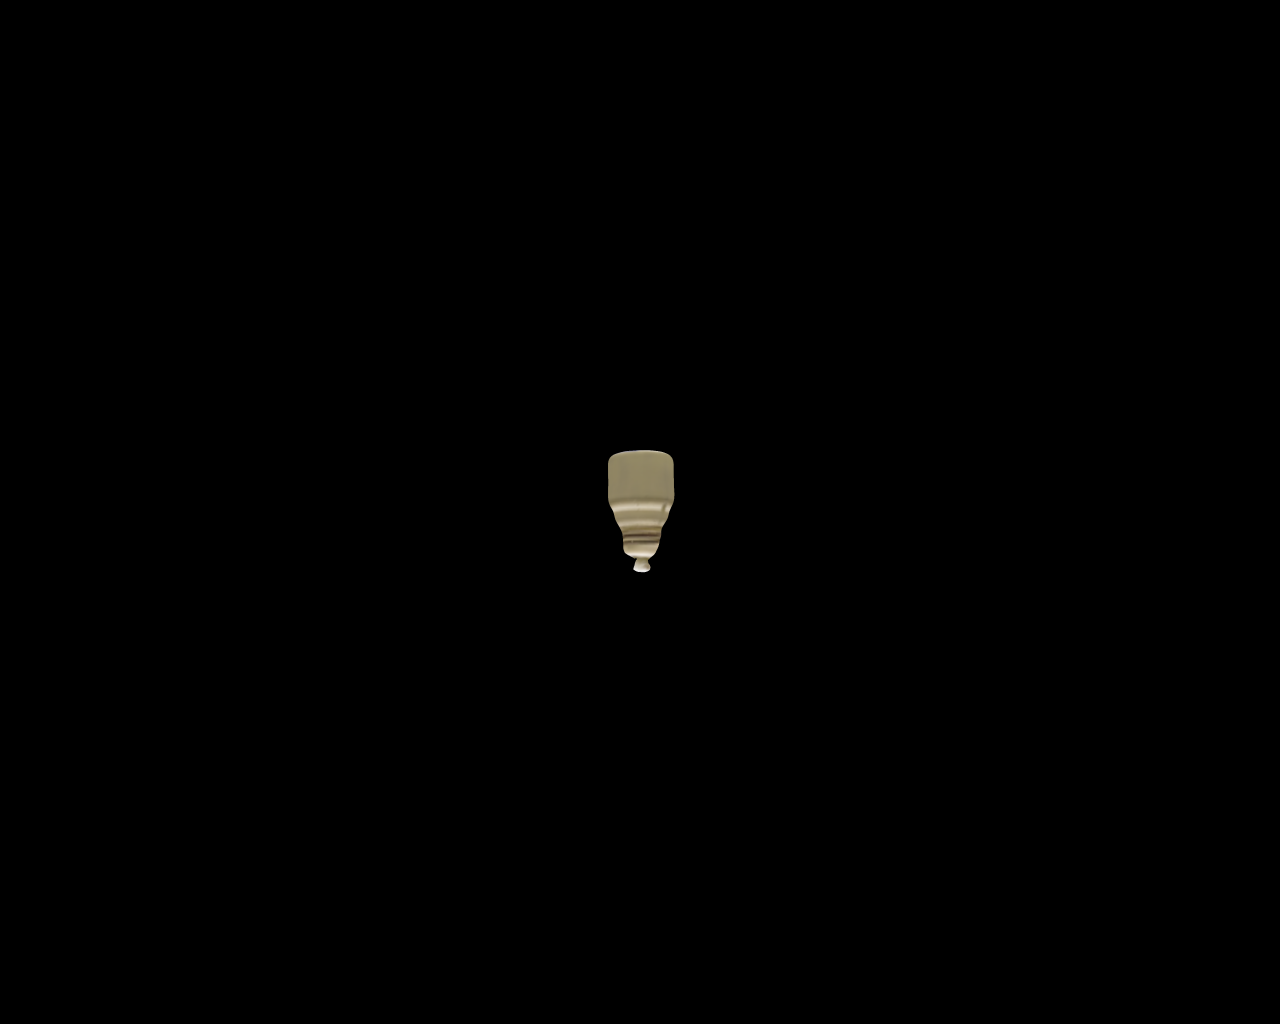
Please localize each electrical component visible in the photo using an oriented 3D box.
[{"bbox_3d":[0.001,-0.003,0.650,0.040,0.078,0.040,0,-7,0],"label":"electrical component"}]
